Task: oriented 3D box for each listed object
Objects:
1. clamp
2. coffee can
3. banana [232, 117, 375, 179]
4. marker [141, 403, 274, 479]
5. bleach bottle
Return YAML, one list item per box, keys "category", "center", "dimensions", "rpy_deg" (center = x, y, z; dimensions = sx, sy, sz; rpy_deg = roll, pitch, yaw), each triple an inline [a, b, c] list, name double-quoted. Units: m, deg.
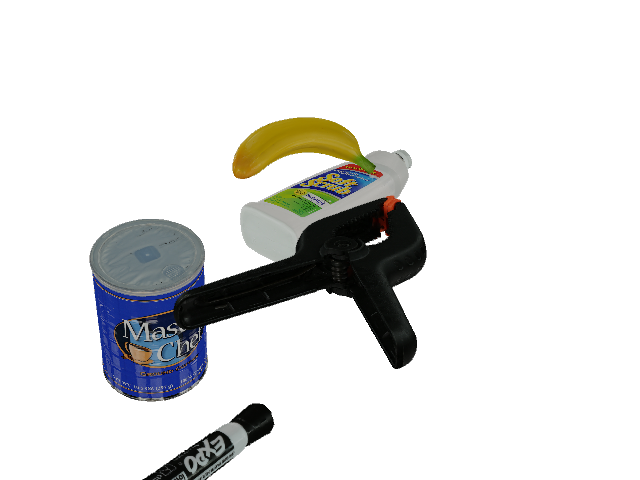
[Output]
- category: "clamp"
  center: [0.006, 0.020, 0.740]
  dimensions: [0.165, 0.036, 0.209]
  rpy_deg: [6, 26, 17]
- category: "coffee can"
  center: [-0.158, 0.065, 0.999]
  dimensions: [0.103, 0.140, 0.103]
  rpy_deg: [2, 39, -2]
- category: "banana"
  center: [-0.023, -0.099, 1.117]
  dimensions: [0.197, 0.037, 0.070]
  rpy_deg: [-7, 49, -42]
- category: "marker"
  center: [-0.061, 0.112, 0.538]
  dimensions: [0.020, 0.020, 0.120]
  rpy_deg: [0, 16, 32]
- category: "bleach bottle"
  center: [0.021, -0.056, 1.349]
  dimensions: [0.103, 0.068, 0.250]
  rpy_deg: [25, 43, 34]
